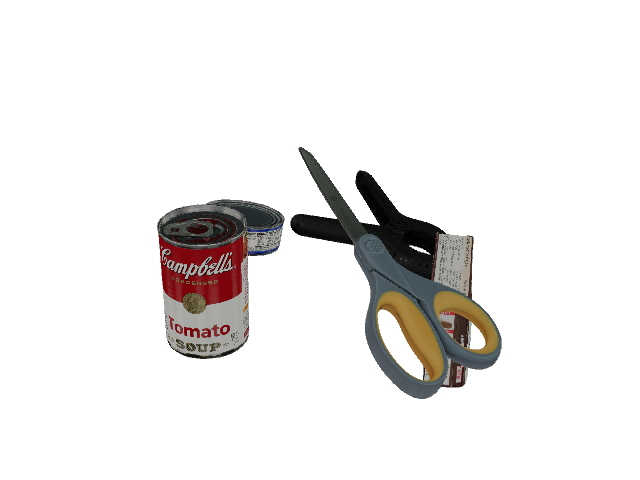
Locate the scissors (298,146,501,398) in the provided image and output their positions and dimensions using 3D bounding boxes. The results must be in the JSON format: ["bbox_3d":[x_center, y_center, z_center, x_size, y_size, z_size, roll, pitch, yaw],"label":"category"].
[{"bbox_3d":[0.051,0.014,0.680,0.096,0.202,0.016,3,-43,-23],"label":"scissors"}]

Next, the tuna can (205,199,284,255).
[{"bbox_3d":[-0.083,-0.014,1.128,0.086,0.034,0.086,9,19,-3],"label":"tuna can"}]

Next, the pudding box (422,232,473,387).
[{"bbox_3d":[0.111,0.059,0.923,0.039,0.090,0.113,3,31,6],"label":"pudding box"}]

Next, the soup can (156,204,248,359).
[{"bbox_3d":[-0.090,0.032,0.828,0.068,0.102,0.068,0,28,0],"label":"soup can"}]

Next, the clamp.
[{"bbox_3d":[0.078,-0.004,1.266,0.210,0.036,0.164,35,41,25],"label":"clamp"}]
